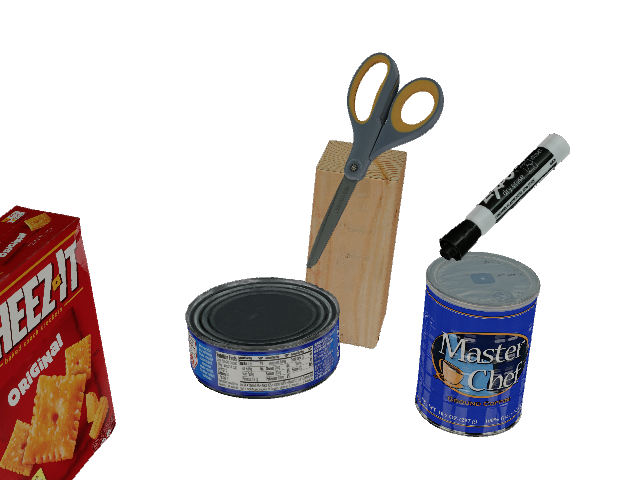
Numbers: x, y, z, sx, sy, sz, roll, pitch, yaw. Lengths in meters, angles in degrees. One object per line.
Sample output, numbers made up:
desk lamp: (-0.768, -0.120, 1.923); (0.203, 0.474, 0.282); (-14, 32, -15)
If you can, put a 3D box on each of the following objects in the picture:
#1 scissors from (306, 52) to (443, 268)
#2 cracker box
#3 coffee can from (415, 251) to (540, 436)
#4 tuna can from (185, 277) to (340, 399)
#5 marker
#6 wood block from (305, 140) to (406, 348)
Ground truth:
scissors: (0.051, -0.067, 0.937); (0.096, 0.202, 0.016); (7, -10, 20)
cracker box: (-0.238, 0.106, 0.832); (0.072, 0.214, 0.164); (9, 32, 19)
coffee can: (0.144, 0.095, 0.992); (0.103, 0.140, 0.103); (2, 26, -1)
tuna can: (-0.031, 0.053, 0.596); (0.086, 0.034, 0.086); (-2, 23, 1)
marker: (0.122, -0.028, 0.713); (0.121, 0.020, 0.020); (-42, 17, -20)
wood block: (0.036, 0.005, 1.192); (0.090, 0.206, 0.090); (10, 27, 8)
